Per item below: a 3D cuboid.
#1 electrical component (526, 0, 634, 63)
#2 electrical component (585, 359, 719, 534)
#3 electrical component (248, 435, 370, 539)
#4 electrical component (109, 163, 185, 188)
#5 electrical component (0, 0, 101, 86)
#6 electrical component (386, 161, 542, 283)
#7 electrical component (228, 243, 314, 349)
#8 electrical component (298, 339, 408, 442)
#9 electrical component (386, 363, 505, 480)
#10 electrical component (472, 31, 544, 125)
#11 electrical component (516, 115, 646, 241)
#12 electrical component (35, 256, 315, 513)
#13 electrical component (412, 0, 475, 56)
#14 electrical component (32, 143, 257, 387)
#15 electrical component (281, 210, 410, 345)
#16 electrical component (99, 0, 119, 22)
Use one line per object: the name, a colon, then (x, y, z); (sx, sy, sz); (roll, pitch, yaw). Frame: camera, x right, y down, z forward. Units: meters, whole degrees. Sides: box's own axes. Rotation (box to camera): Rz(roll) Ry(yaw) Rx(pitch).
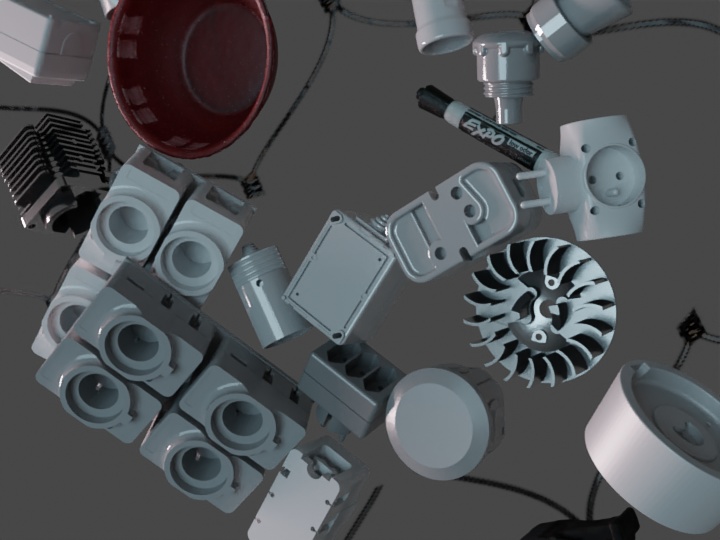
electrical component: (0.143, -0.168, 0.703); (0.055, 0.045, 0.045); (-36, 78, 28)
electrical component: (0.192, 0.115, 0.672); (0.108, 0.108, 0.060); (41, 119, 20)
electrical component: (-0.037, 0.180, 0.835); (0.050, 0.056, 0.089); (35, 111, 22)
electrical component: (-0.173, -0.070, 0.892); (0.062, 0.048, 0.048); (-20, 85, 22)
electrical component: (-0.284, -0.202, 0.930); (0.096, 0.062, 0.061); (28, 108, 24)
electrical component: (0.074, -0.034, 0.747); (0.095, 0.059, 0.053); (-31, 80, 28)
electrical component: (-0.072, 0.017, 0.844); (0.043, 0.043, 0.081); (-29, 81, 29)
electrical component: (-0.010, 0.099, 0.816); (0.066, 0.047, 0.076); (37, 128, 19)
electrical component: (0.063, 0.106, 0.773); (0.080, 0.051, 0.080); (3, 97, 29)
electrical component: (0.101, -0.131, 0.732); (0.048, 0.048, 0.062); (5, 106, 29)
electrical component: (0.141, -0.057, 0.702); (0.079, 0.044, 0.077); (-9, 91, -10)
electrical component: (-0.141, 0.093, 0.831); (0.186, 0.060, 0.105); (38, 112, -11)
electrical component: (0.056, -0.179, 0.754); (0.040, 0.040, 0.046); (-16, 82, 30)
electrical component: (-0.177, 0.009, 0.868); (0.105, 0.060, 0.186); (29, 111, -7)
electrical component: (0.000, 0.000, 0.796); (0.062, 0.061, 0.096); (38, 105, 22)
electrical component: (-0.197, -0.252, 0.871); (0.044, 0.079, 0.077); (-17, 85, -15)
